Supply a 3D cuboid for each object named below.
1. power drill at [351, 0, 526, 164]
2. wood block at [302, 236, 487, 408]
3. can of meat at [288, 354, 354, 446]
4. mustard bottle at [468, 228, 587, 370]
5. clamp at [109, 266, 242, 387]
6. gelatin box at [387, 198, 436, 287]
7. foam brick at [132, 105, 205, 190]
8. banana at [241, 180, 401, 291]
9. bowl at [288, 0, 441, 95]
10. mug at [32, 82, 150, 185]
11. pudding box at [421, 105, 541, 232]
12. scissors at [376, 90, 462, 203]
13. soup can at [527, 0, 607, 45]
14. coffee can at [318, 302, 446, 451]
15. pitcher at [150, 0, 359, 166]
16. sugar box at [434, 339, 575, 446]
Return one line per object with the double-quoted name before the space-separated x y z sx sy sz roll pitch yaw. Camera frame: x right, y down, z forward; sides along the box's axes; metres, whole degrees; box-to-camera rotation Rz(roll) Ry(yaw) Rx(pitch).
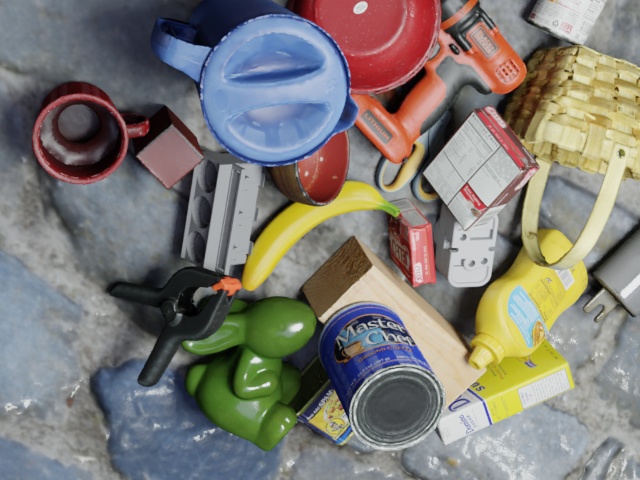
"power drill" 0.104 -0.189 1.149 0.188 0.057 0.184 -42 105 6
"wood block" 0.087 0.103 1.251 0.090 0.091 0.206 -45 116 7
"can of meat" 0.019 0.188 1.288 0.083 0.057 0.102 37 100 -27
"mustard bottle" 0.236 0.080 1.255 0.191 0.058 0.096 -46 119 -25
"clamp" -0.159 0.070 1.148 0.172 0.039 0.120 -37 77 27
"gelatin box" 0.102 0.003 1.214 0.030 0.089 0.073 -11 114 -10
"foam brick" -0.160 -0.098 1.113 0.051 0.078 0.053 -40 114 5
"banana" -0.012 -0.016 1.195 0.198 0.070 0.037 -28 161 5
"bowl" 0.043 -0.230 1.087 0.162 0.055 0.162 0 94 6
"mug" -0.232 -0.114 1.084 0.117 0.081 0.093 -9 114 -11
"pudding box" 0.172 -0.076 1.158 0.039 0.090 0.114 -15 154 -43
"scissors" 0.146 -0.124 1.215 0.096 0.016 0.202 39 98 -26
"soup can" 0.278 -0.269 1.160 0.068 0.068 0.102 20 106 -21
"coffee can" 0.063 0.142 1.132 0.102 0.140 0.103 -5 115 -12
"pitcher" -0.073 -0.172 1.012 0.145 0.243 0.149 -27 116 -3
"sugar box" 0.212 0.180 1.314 0.176 0.093 0.048 -21 114 -6
